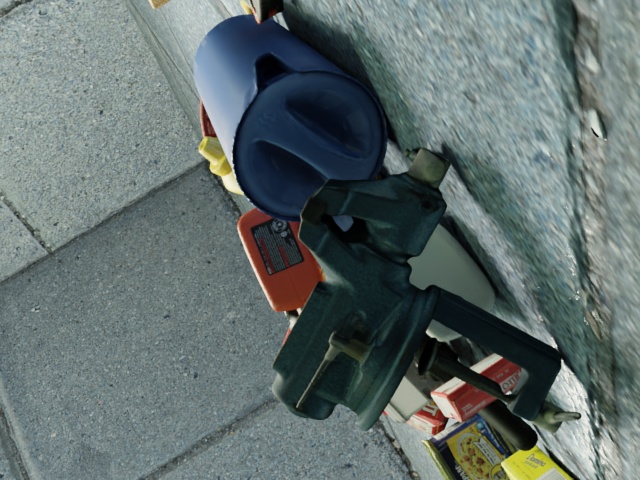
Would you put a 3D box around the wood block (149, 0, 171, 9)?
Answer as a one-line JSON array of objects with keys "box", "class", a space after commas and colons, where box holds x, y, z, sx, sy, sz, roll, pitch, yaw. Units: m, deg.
[{"box": [-0.204, -0.378, 1.193, 0.206, 0.091, 0.090, 58, 176, 1], "class": "wood block"}]

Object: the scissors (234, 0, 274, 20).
[{"box": [-0.095, -0.280, 1.147, 0.202, 0.016, 0.096, 52, 170, 48], "class": "scissors"}]

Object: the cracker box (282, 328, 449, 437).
[{"box": [0.064, 0.173, 1.330, 0.214, 0.072, 0.164, 21, 168, 11], "class": "cracker box"}]

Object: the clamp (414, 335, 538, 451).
[{"box": [0.125, 0.127, 1.069, 0.209, 0.036, 0.165, 40, 180, -28], "class": "clamp"}]

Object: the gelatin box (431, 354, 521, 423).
[{"box": [0.144, 0.132, 0.963, 0.030, 0.073, 0.089, 58, 174, 4], "class": "gelatin box"}]

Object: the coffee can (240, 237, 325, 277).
[{"box": [-0.008, 0.002, 1.249, 0.103, 0.140, 0.103, 58, 175, 8], "class": "coffee can"}]

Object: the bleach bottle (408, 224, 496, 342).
[{"box": [0.092, 0.039, 0.979, 0.102, 0.068, 0.251, 52, 178, 3], "class": "bleach bottle"}]

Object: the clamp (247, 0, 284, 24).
[{"box": [-0.066, -0.257, 0.900, 0.171, 0.039, 0.120, 62, 179, -33], "class": "clamp"}]

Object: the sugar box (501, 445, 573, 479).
[{"box": [0.248, 0.291, 1.043, 0.176, 0.048, 0.093, 57, 176, -22], "class": "sugar box"}]

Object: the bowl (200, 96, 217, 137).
[{"box": [-0.064, -0.140, 1.188, 0.162, 0.055, 0.162, 12, 106, 44], "class": "bowl"}]

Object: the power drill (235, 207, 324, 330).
[{"box": [-0.019, 0.053, 1.023, 0.187, 0.057, 0.184, 72, 173, -70], "class": "power drill"}]

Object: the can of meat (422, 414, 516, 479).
[{"box": [0.181, 0.256, 1.240, 0.102, 0.084, 0.057, 58, 175, 5], "class": "can of meat"}]

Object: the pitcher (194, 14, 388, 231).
[{"box": [-0.036, -0.114, 0.967, 0.243, 0.144, 0.149, -123, 48, -59], "class": "pitcher"}]

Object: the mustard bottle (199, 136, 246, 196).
[{"box": [-0.038, -0.055, 1.092, 0.191, 0.058, 0.096, 27, -169, -25], "class": "mustard bottle"}]
